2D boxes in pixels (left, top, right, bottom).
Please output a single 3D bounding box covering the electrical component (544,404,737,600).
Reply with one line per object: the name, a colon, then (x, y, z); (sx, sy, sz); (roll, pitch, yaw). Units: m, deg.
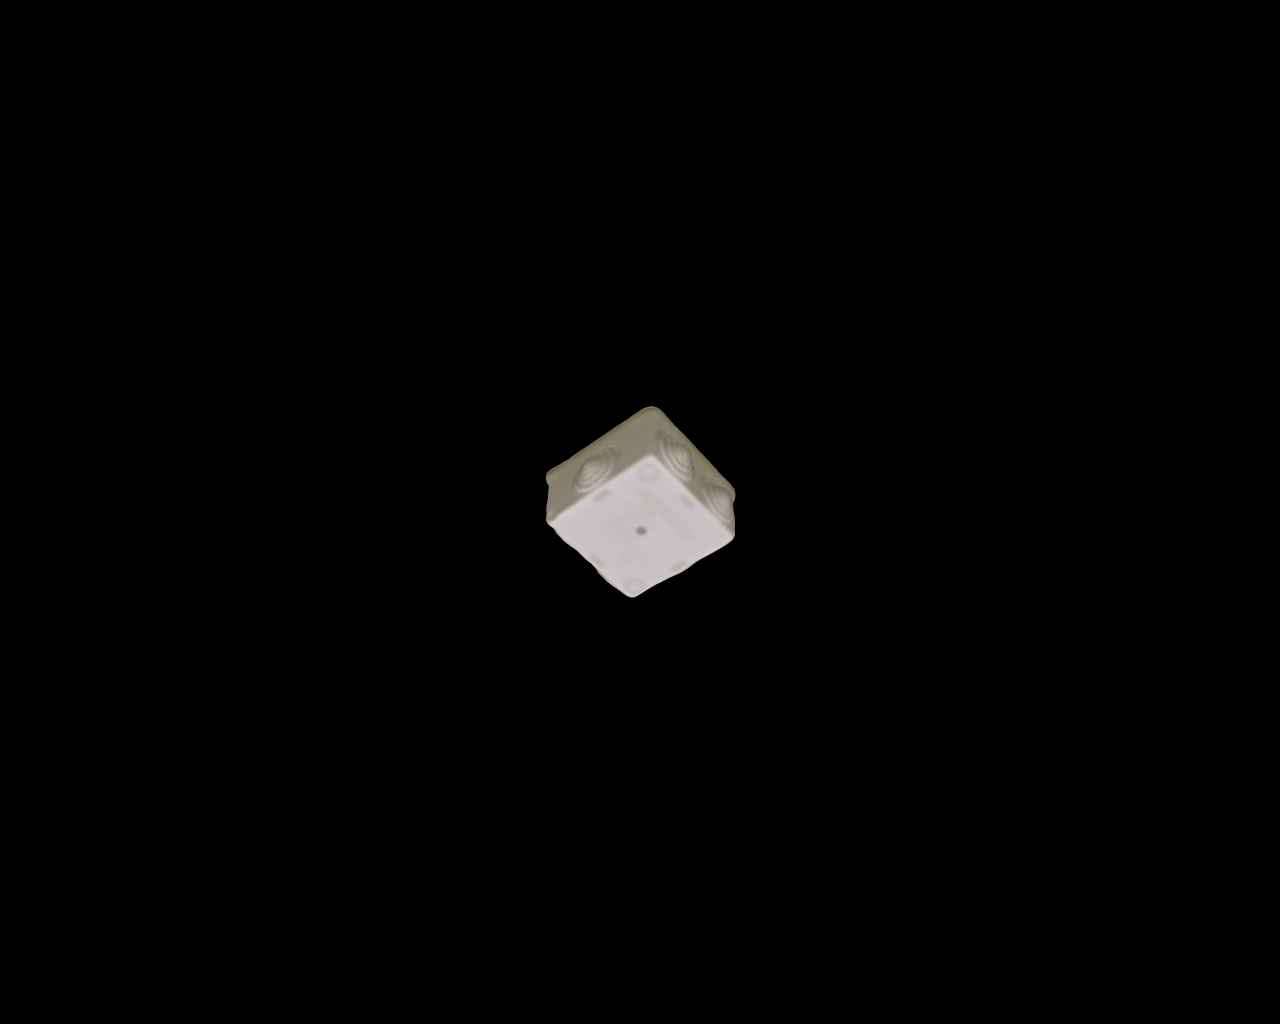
electrical component: (0.001, -0.003, 0.650); (0.099, 0.099, 0.048); (-32, 32, 22)
